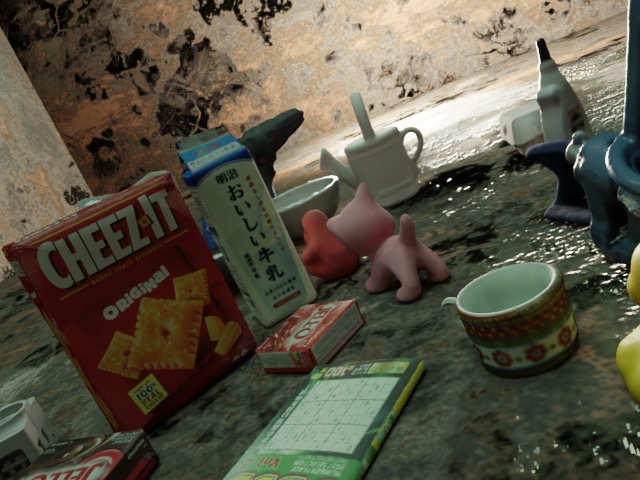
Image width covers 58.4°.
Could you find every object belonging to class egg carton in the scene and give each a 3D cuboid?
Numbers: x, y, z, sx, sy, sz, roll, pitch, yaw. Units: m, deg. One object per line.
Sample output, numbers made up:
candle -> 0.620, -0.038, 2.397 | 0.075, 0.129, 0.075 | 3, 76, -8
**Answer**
egg carton -> 0.342, -0.178, 0.898 | 0.107, 0.069, 0.150 | -21, 15, 11

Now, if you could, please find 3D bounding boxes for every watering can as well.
watering can -> 0.084, -0.154, 0.972 | 0.173, 0.194, 0.100 | -27, 15, -10

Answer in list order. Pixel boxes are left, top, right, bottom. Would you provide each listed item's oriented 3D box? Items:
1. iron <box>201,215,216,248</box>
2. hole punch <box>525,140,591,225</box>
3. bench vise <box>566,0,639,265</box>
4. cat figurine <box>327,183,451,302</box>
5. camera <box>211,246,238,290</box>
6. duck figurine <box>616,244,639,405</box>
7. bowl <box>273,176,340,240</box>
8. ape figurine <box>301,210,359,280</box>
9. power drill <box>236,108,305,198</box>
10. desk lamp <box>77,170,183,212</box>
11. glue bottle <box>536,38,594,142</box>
iron -> -0.202, -0.054, 1.175 | 0.118, 0.141, 0.258 | -21, 15, 11
hole punch -> 0.280, -0.074, 0.581 | 0.101, 0.091, 0.108 | -28, 15, -14
bench vise -> 0.230, -0.075, 0.402 | 0.122, 0.220, 0.206 | -30, 16, -23
cat figurine -> 0.065, -0.004, 0.617 | 0.067, 0.118, 0.127 | -31, 16, -24
camera -> -0.118, 0.017, 0.872 | 0.137, 0.101, 0.143 | -23, 14, 3
duck figurine -> 0.198, 0.040, 0.315 | 0.077, 0.086, 0.105 | -12, 19, 39
bowl -> -0.031, -0.047, 1.015 | 0.167, 0.075, 0.167 | -22, 14, 6
ape figurine -> 0.007, 0.003, 0.740 | 0.078, 0.092, 0.076 | -27, 15, -12
power drill -> -0.101, -0.122, 1.124 | 0.229, 0.208, 0.075 | -24, 15, 0
desk lamp -> -0.313, 0.003, 1.003 | 0.203, 0.214, 0.118 | -23, 15, 5
glue bottle -> 0.301, -0.170, 0.723 | 0.037, 0.173, 0.078 | -7, 22, 48
